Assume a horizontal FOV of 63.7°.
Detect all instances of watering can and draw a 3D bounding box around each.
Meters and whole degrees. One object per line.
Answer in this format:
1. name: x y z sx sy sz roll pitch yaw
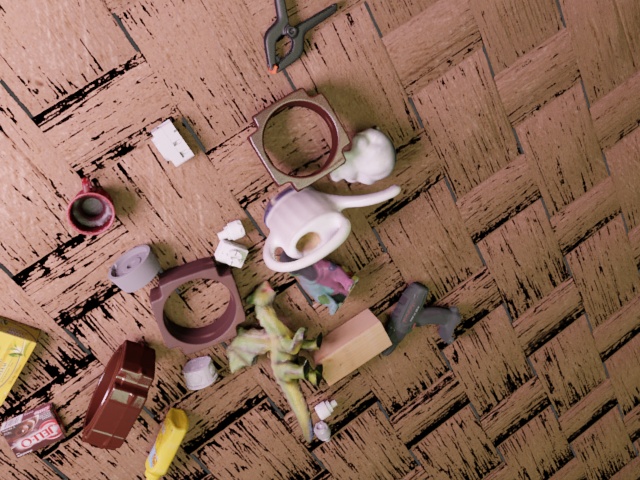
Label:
1. watering can: 0.004 -0.061 1.212 0.349 0.228 0.102 -35 135 -8

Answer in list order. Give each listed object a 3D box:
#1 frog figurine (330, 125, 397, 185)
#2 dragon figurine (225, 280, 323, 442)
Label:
1. frog figurine: 0.102 -0.197 1.260 0.161 0.124 0.134 -26 134 -23
2. dragon figurine: -0.124 0.310 1.320 0.243 0.123 0.408 4 96 18
